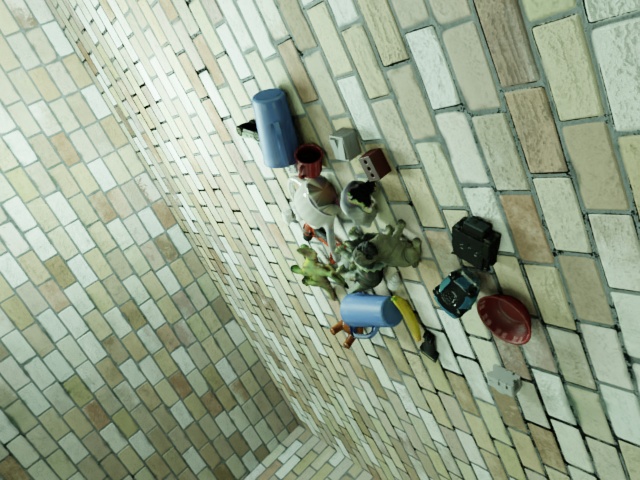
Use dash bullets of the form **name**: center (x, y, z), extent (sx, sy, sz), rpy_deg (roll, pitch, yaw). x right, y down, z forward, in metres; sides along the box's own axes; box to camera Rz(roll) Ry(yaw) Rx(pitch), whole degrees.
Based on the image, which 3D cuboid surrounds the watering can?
- **watering can**: center (0.005, -0.090, 1.793), extent (0.348, 0.105, 0.221), rpy_deg (55, 153, 2)

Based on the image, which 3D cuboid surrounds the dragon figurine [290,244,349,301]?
- **dragon figurine**: center (0.019, 0.147, 2.037), extent (0.404, 0.123, 0.244), rpy_deg (49, 164, -33)

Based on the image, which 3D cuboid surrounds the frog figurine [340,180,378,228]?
- **frog figurine**: center (0.119, -0.105, 1.591), extent (0.156, 0.123, 0.140), rpy_deg (96, 164, -65)
